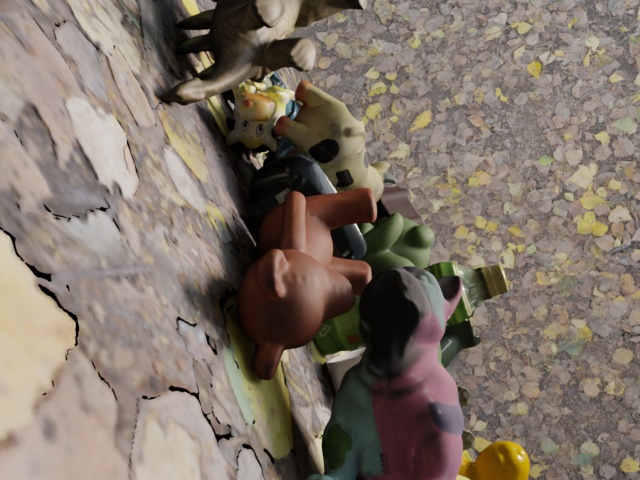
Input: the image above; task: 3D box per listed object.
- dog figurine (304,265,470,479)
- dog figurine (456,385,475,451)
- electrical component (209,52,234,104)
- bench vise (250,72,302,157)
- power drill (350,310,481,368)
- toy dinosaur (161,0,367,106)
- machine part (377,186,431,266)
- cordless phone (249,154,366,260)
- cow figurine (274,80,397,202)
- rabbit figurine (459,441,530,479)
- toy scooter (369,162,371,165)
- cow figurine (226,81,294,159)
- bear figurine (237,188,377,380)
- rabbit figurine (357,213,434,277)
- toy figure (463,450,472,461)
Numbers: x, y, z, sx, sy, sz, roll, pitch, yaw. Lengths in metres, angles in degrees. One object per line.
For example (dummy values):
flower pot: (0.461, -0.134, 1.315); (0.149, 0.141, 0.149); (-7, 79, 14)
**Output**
dog figurine: (0.074, 0.130, 0.452); (0.191, 0.109, 0.219); (61, 35, -40)
dog figurine: (0.103, 0.273, 0.616); (0.190, 0.121, 0.172); (-55, 138, -52)
electrical component: (-0.125, -0.216, 0.732); (0.063, 0.021, 0.094); (-93, 157, -66)
bench vise: (-0.021, -0.149, 0.812); (0.241, 0.129, 0.223); (56, -8, 29)
power drill: (0.146, 0.171, 0.784); (0.207, 0.086, 0.231); (-48, 129, -30)
toy dinosaur: (-0.055, -0.283, 0.627); (0.104, 0.199, 0.471); (60, 43, -33)
machine part: (0.113, 0.002, 0.860); (0.179, 0.056, 0.179); (168, -90, -71)
cordless phone: (-0.028, -0.035, 0.650); (0.146, 0.089, 0.184); (57, -2, -19)
cow figurine: (0.026, -0.098, 0.656); (0.127, 0.085, 0.194); (31, -10, 14)
rabbit figurine: (0.215, 0.345, 0.750); (0.162, 0.173, 0.122); (54, 10, -35)
toy scooter: (0.052, -0.096, 1.080); (0.183, 0.135, 0.075); (58, 10, -46)
cow figurine: (-0.078, -0.141, 0.655); (0.167, 0.068, 0.098); (-81, -177, -71)
bear figurine: (-0.004, 0.028, 0.470); (0.196, 0.132, 0.120); (-107, -162, -71)
rabbit figurine: (0.064, 0.034, 0.704); (0.170, 0.159, 0.121); (-14, 84, -36)
toy figure: (0.220, 0.380, 0.983); (0.180, 0.082, 0.089); (70, 20, -1)
